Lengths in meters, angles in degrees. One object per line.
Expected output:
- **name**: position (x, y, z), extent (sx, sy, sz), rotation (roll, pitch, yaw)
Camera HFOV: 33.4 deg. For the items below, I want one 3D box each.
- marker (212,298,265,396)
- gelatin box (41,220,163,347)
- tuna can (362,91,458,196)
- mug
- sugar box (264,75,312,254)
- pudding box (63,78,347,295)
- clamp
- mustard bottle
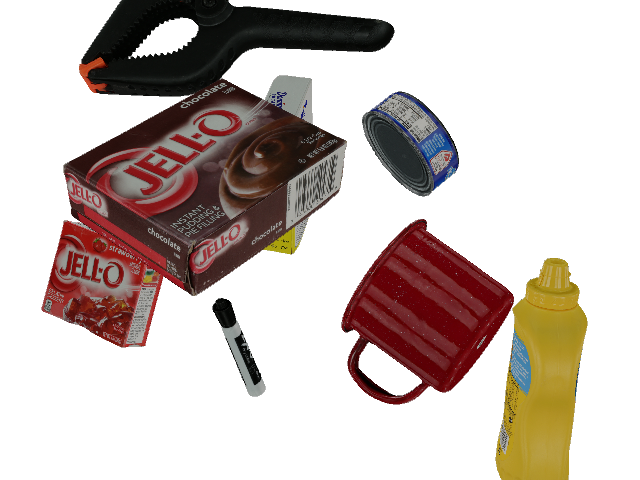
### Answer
- **marker**: position (-0.080, 0.104, 1.043), extent (0.020, 0.121, 0.020), rotation (-12, 35, 9)
- **gelatin box**: position (-0.163, 0.031, 0.799), extent (0.089, 0.073, 0.030), rotation (20, 7, 30)
- **tuna can**: position (0.075, -0.081, 0.886), extent (0.033, 0.086, 0.086), rotation (-39, 10, -14)
- **mug**: position (0.066, 0.056, 0.708), extent (0.081, 0.117, 0.093), rotation (36, 1, 16)
- **sugar box**: position (-0.038, -0.079, 1.134), extent (0.048, 0.176, 0.093), rotation (8, 46, 11)
- **pudding box**: position (-0.056, -0.031, 0.535), extent (0.090, 0.039, 0.113), rotation (30, 46, 28)
- **clamp**: position (-0.065, -0.153, 0.740), extent (0.210, 0.165, 0.036), rotation (-35, -20, -6)
- **mustard bottle**: position (0.179, 0.106, 0.862), extent (0.058, 0.192, 0.096), rotation (3, 19, 2)
